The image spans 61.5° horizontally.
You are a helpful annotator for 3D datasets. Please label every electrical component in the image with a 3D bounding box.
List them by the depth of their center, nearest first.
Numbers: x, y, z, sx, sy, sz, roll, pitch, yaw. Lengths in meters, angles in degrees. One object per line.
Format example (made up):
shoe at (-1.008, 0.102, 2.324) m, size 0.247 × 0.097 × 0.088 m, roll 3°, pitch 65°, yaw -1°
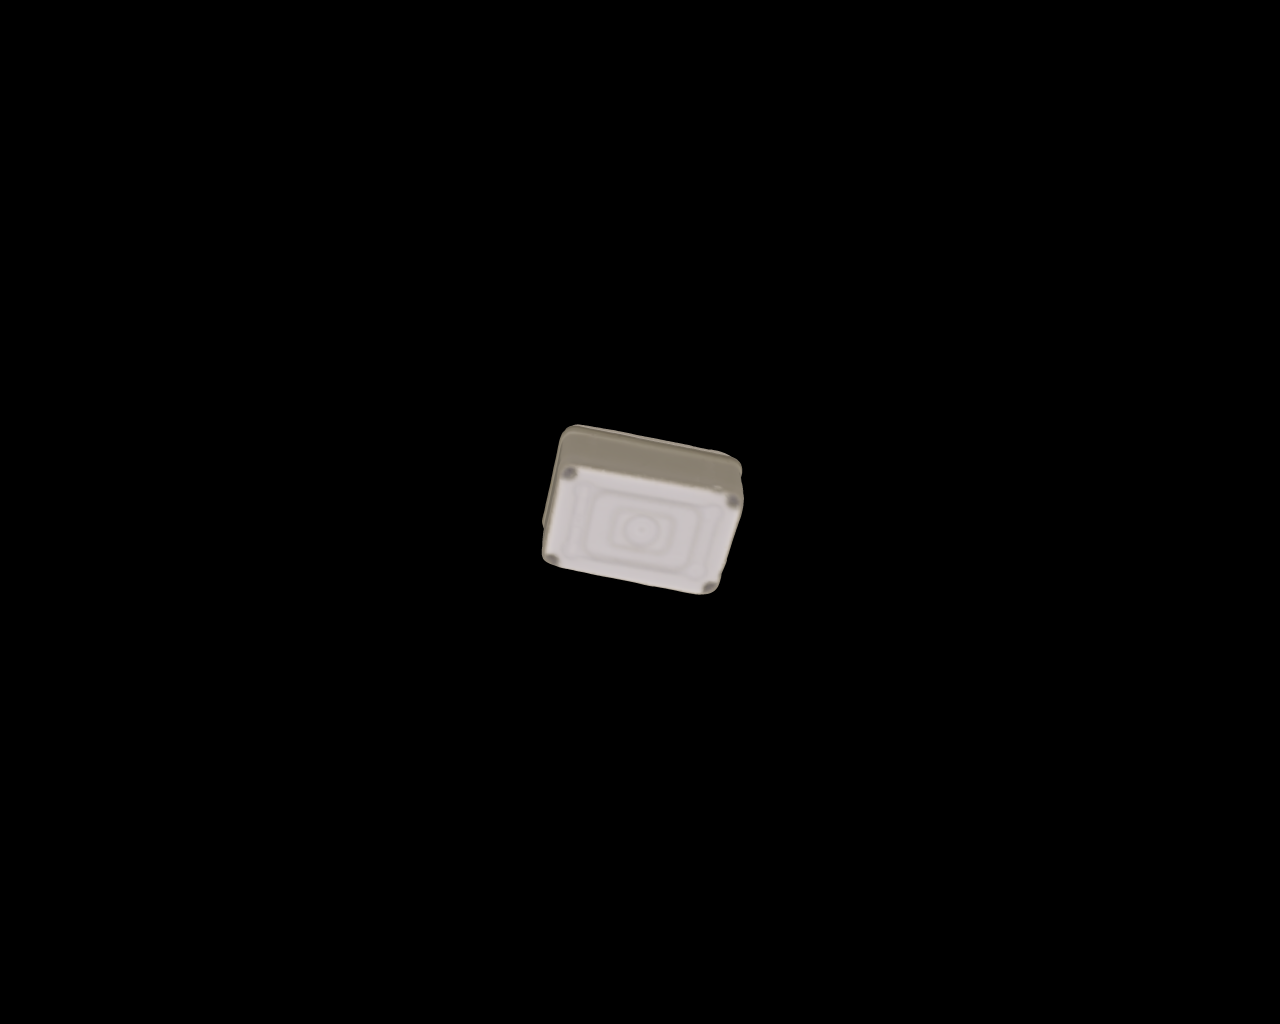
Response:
electrical component at (0.001, -0.003, 0.650) m, size 0.113 × 0.078 × 0.057 m, roll 11°, pitch 30°, yaw -7°
